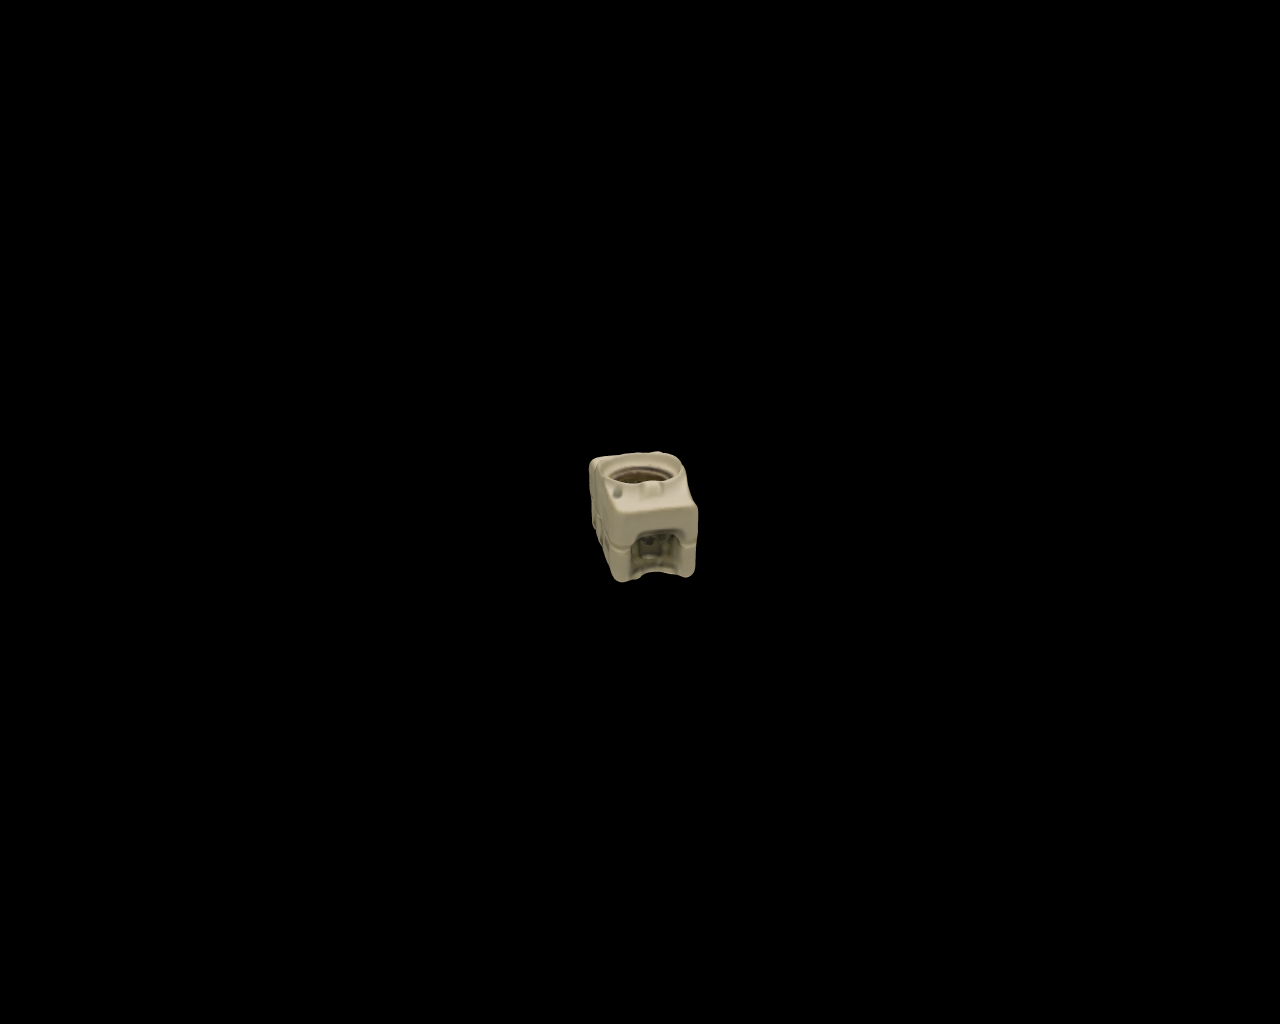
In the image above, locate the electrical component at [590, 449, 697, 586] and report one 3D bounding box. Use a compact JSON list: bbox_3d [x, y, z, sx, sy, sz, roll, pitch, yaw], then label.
[{"bbox_3d":[0.001,-0.003,0.650,0.050,0.055,0.090,-5,25,-10],"label":"electrical component"}]
